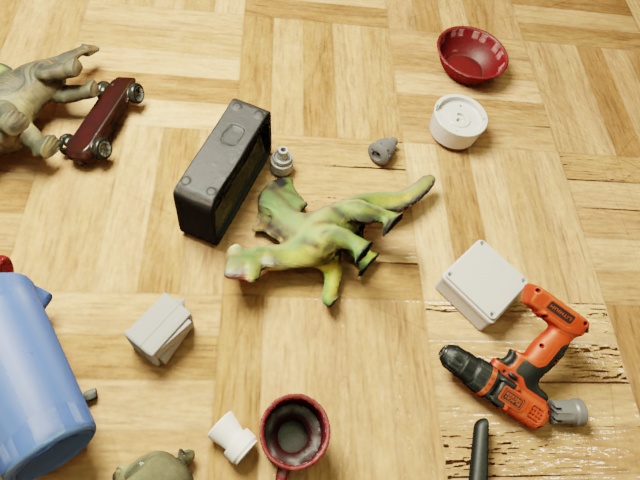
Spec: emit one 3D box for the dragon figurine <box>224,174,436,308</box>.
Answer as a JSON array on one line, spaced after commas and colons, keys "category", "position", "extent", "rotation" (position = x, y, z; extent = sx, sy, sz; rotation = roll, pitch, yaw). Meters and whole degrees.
[{"category": "dragon figurine", "position": [0.003, -0.044, 0.876], "extent": [0.244, 0.119, 0.417], "rotation": [32, 53, 19]}]
